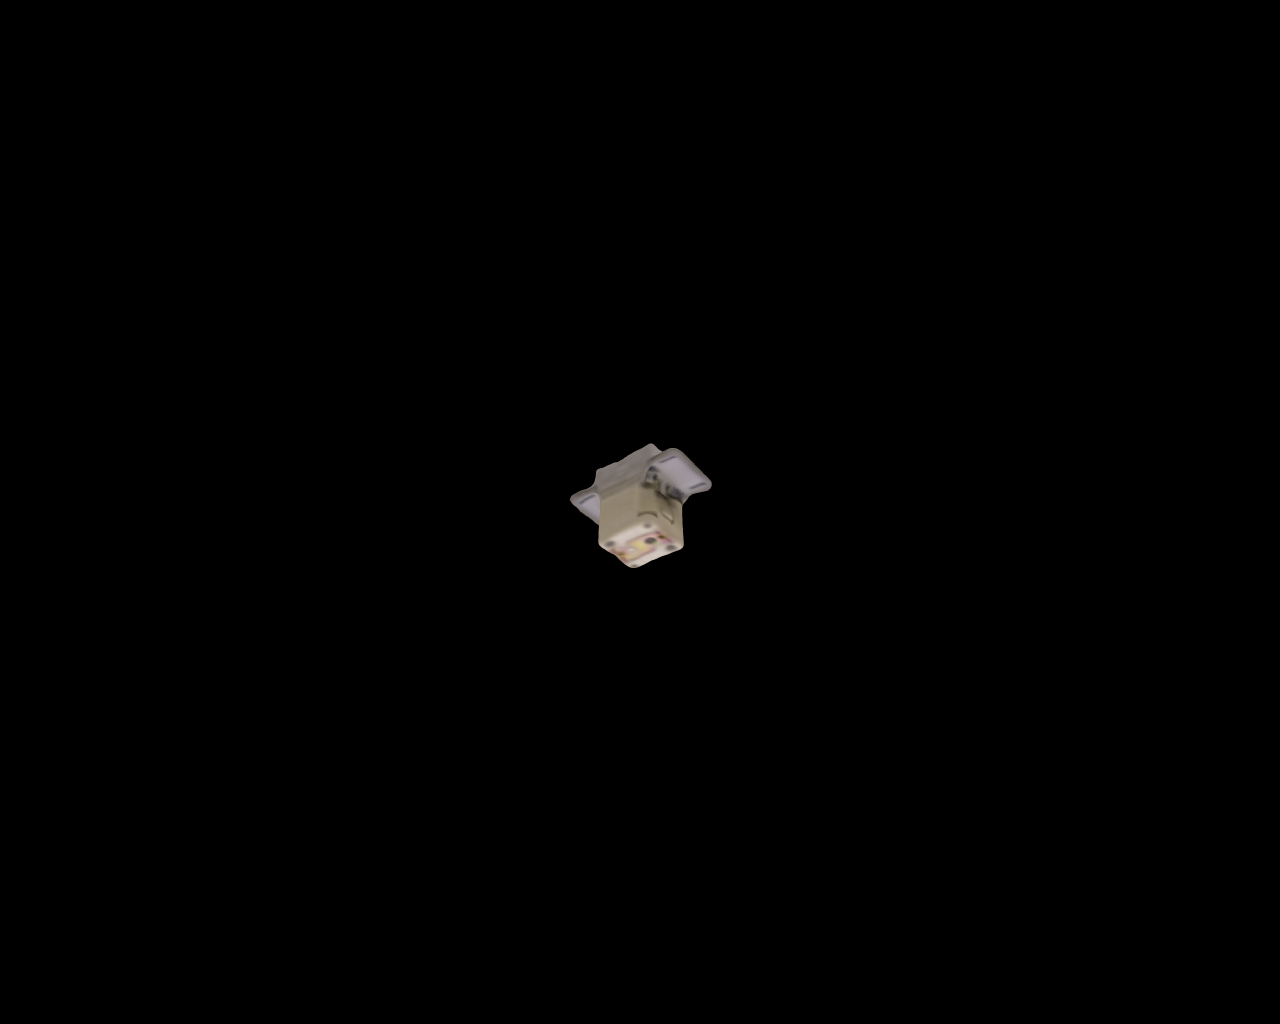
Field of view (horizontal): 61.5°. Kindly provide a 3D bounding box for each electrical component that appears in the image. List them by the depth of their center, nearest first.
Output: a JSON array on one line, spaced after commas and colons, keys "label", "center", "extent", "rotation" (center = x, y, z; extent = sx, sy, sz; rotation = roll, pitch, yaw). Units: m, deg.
[{"label": "electrical component", "center": [0.001, -0.003, 0.650], "extent": [0.081, 0.064, 0.042], "rotation": [-25, -45, 28]}]
